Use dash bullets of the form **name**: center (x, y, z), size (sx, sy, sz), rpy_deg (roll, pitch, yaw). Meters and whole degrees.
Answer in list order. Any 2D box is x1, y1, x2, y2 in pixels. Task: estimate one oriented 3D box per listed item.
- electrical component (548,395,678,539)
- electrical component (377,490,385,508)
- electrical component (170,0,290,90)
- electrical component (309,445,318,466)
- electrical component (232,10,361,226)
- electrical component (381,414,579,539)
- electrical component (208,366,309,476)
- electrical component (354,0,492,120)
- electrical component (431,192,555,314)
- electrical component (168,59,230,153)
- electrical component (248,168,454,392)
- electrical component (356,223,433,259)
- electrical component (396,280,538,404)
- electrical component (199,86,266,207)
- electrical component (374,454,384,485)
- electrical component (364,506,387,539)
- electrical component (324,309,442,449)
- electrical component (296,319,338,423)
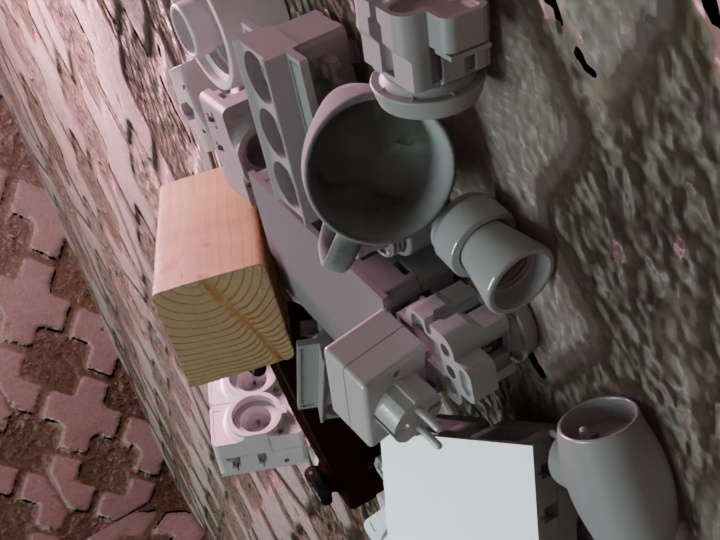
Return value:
- **electrical component**: center (0.129, 0.107, 0.586), size (0.079, 0.043, 0.077), rpy_deg (21, 136, 64)
- **electrical component**: center (0.051, 0.233, 0.958), size (0.050, 0.056, 0.089), rpy_deg (39, 151, 51)
- **electrical component**: center (-0.100, -0.181, 0.768), size (0.108, 0.060, 0.108), rpy_deg (52, 159, 29)
- **electrical component**: center (-0.008, 0.189, 1.066), size (0.079, 0.043, 0.077), rpy_deg (41, -174, -12)
- **electrical component**: center (-0.031, -0.099, 0.695), size (0.079, 0.063, 0.121), rpy_deg (42, 153, 46)
- **electrical component**: center (0.079, 0.188, 0.669), size (0.105, 0.060, 0.186), rpy_deg (-1, 96, 36)
- **electrical component**: center (-0.107, 0.125, 1.102), size (0.061, 0.089, 0.150), rpy_deg (83, 177, -46)
- **electrical component**: center (0.031, -0.110, 0.519), size (0.078, 0.058, 0.057), rpy_deg (43, 150, 46)
- **electrical component**: center (0.070, -0.010, 0.576), size (0.055, 0.045, 0.045), rpy_deg (49, 158, 37)
- **electrical component**: center (-0.137, -0.146, 0.947), size (0.077, 0.043, 0.079), rpy_deg (66, 162, -13)
- **electrical component**: center (0.000, 0.000, 0.757), size (0.186, 0.060, 0.105), rpy_deg (43, 154, 46)
- **electrical component**: center (0.020, -0.028, 0.659), size (0.048, 0.062, 0.048), rpy_deg (52, 159, 29)
- **electrical component**: center (0.067, 0.038, 0.634), size (0.078, 0.057, 0.058), rpy_deg (41, 153, 48)
- **electrical component**: center (-0.084, -0.102, 0.855), size (0.056, 0.050, 0.089), rpy_deg (40, 151, 50)
- **electrical component**: center (0.057, 0.168, 0.849), size (0.078, 0.057, 0.058), rpy_deg (55, 161, 22)
- **electrical component**: center (0.094, 0.226, 0.741), size (0.105, 0.060, 0.186), rpy_deg (-43, 72, 32)
- **electrical component**: center (0.022, 0.076, 0.636), size (0.077, 0.047, 0.065), rpy_deg (42, 154, 32)
- **electrical component**: center (-0.015, 0.071, 0.892), size (0.121, 0.079, 0.063), rpy_deg (95, 165, -59)
